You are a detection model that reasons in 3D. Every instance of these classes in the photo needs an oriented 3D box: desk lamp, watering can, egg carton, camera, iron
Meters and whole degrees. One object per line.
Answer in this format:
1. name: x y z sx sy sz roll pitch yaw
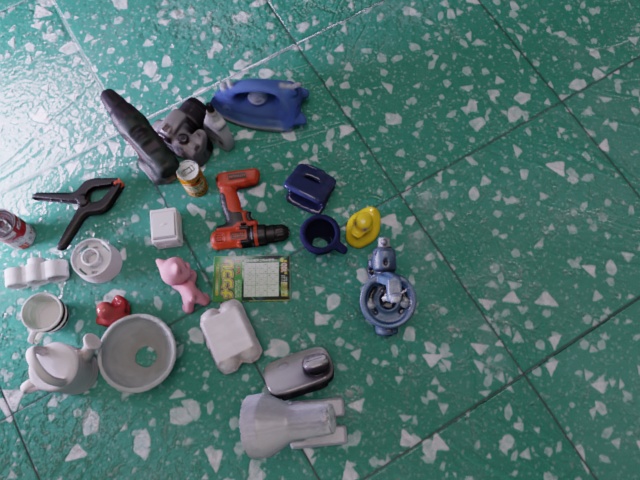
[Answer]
1. desk lamp: -0.046 0.360 1.132 0.203 0.213 0.118 -5 72 -2
2. watering can: -0.532 0.255 1.172 0.101 0.194 0.173 32 75 10
3. egg carton: -0.197 0.211 1.254 0.107 0.069 0.150 -26 74 -8
4. camera: -0.319 -0.275 1.391 0.143 0.101 0.137 31 75 9
5. iron: -0.158 -0.350 1.395 0.258 0.141 0.118 3 72 1

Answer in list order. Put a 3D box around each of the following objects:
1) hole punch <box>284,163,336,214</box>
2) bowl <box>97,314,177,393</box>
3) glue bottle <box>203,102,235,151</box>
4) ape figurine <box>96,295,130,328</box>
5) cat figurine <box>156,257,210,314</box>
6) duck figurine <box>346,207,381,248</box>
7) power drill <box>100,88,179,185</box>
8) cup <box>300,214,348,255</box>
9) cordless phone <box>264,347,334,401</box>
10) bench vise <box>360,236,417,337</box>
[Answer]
1. hole punch: -0.024 -0.130 1.352 0.108 0.091 0.101 25 74 7
2. bowl: -0.386 0.247 1.238 0.167 0.075 0.167 0 72 0
3. glue bottle: -0.246 -0.276 1.354 0.078 0.173 0.037 38 76 11
4. ape figurine: -0.459 0.159 1.257 0.078 0.092 0.076 -32 75 -10
5. cat figurine: -0.305 0.091 1.266 0.067 0.118 0.127 -31 75 -10
6. duck figurine: 0.102 -0.038 1.327 0.077 0.086 0.105 32 75 10
7. power drill: -0.401 -0.218 1.316 0.076 0.208 0.229 -41 77 -12
8. cup: 0.012 0.005 1.308 0.117 0.095 0.092 32 75 9
9. cordless phone: -0.043 0.269 1.176 0.147 0.185 0.094 -21 73 -7
10. bench vise: 0.133 0.091 1.216 0.121 0.220 0.207 -19 73 -6
